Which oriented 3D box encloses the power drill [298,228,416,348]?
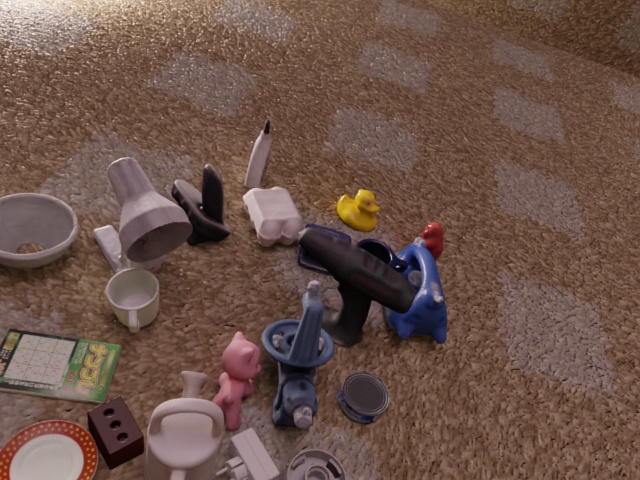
[{"bbox_3d":[0.047,0.094,1.038,0.229,0.208,0.076,21,42,2],"label":"power drill"}]

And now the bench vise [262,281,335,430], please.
[{"bbox_3d":[-0.017,0.184,0.913,0.122,0.220,0.207,-7,49,-26],"label":"bench vise"}]

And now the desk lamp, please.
[{"bbox_3d":[-0.325,-0.026,1.020,0.118,0.213,0.202,-21,55,-35],"label":"desk lamp"}]

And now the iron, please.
[{"bbox_3d":[0.199,0.078,1.162,0.119,0.141,0.258,8,43,-12],"label":"iron"}]

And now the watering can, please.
[{"bbox_3d":[-0.187,0.263,0.785,0.101,0.194,0.172,-7,48,-26],"label":"watering can"}]

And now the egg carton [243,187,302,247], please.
[{"bbox_3d":[-0.101,-0.052,1.239,0.107,0.069,0.150,-7,48,-26],"label":"egg carton"}]

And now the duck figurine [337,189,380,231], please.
[{"bbox_3d":[0.094,-0.080,1.329,0.104,0.086,0.078,35,44,17],"label":"duck figurine"}]

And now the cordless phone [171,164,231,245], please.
[{"bbox_3d":[-0.235,-0.095,1.147,0.094,0.185,0.147,-23,57,-37],"label":"cordless phone"}]

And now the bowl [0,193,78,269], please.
[{"bbox_3d":[-0.522,-0.004,1.027,0.167,0.075,0.167,11,43,-10],"label":"bowl"}]

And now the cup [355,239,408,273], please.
[{"bbox_3d":[0.113,0.062,1.182,0.118,0.095,0.091,14,42,-6],"label":"cup"}]

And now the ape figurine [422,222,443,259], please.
[{"bbox_3d":[0.252,-0.005,1.305,0.078,0.092,0.076,-27,59,-39],"label":"ape figurine"}]

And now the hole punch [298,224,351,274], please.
[{"bbox_3d":[0.011,0.004,1.206,0.108,0.091,0.101,16,42,-4],"label":"hole punch"}]

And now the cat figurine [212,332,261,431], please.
[{"bbox_3d":[-0.133,0.217,0.912,0.067,0.118,0.128,19,42,-1],"label":"cat figurine"}]

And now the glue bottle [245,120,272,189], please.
[{"bbox_3d":[-0.133,-0.199,1.302,0.037,0.173,0.078,19,42,-1],"label":"glue bottle"}]
